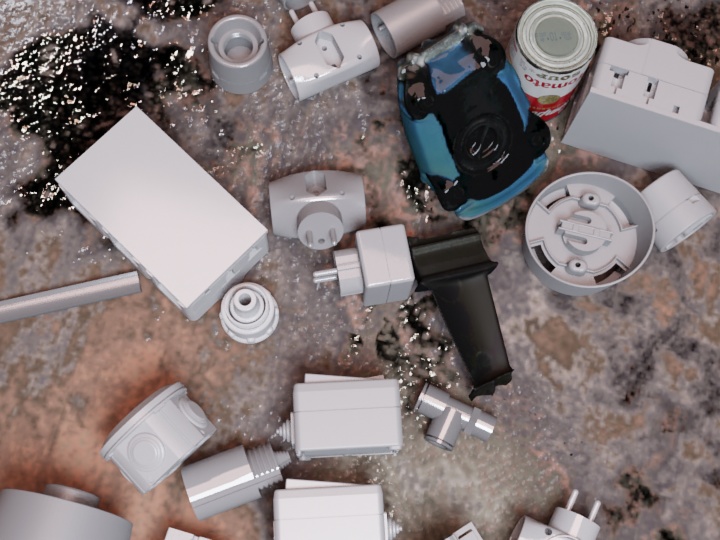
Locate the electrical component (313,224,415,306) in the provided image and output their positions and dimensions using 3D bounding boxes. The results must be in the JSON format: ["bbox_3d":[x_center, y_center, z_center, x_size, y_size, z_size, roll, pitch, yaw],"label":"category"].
[{"bbox_3d":[0.000,0.000,0.863,0.077,0.065,0.047,-9,75,-5],"label":"electrical component"}]

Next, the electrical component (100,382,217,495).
[{"bbox_3d":[-0.153,0.127,0.817,0.080,0.080,0.051,-42,86,-12],"label":"electrical component"}]

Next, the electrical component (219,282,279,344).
[{"bbox_3d":[-0.089,0.030,0.854,0.048,0.062,0.048,0,75,-2],"label":"electrical component"}]

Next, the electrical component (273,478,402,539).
[{"bbox_3d":[-0.017,0.188,0.814,0.096,0.061,0.061,-3,75,-3],"label":"electrical component"}]

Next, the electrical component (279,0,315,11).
[{"bbox_3d":[-0.052,-0.281,0.949,0.079,0.043,0.077,-30,78,-9],"label":"electrical component"}]

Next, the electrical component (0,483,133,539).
[{"bbox_3d":[-0.219,0.190,0.785,0.108,0.108,0.060,13,69,2],"label":"electrical component"}]

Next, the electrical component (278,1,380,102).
[{"bbox_3d":[-0.034,-0.195,0.926,0.077,0.043,0.079,-25,78,-8],"label":"electrical component"}]

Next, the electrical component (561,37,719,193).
[{"bbox_3d":[0.274,-0.123,0.885,0.186,0.105,0.060,18,75,3],"label":"electrical component"}]

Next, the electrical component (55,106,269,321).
[{"bbox_3d":[-0.157,-0.043,0.871,0.150,0.061,0.089,43,78,9],"label":"electrical component"}]

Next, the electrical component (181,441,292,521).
[{"bbox_3d":[-0.092,0.158,0.829,0.081,0.043,0.043,-20,76,-7],"label":"electrical component"}]

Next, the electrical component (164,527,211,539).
[{"bbox_3d":[-0.131,0.229,0.808,0.066,0.048,0.055,16,67,2],"label":"electrical component"}]

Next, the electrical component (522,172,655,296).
[{"bbox_3d":[0.183,-0.028,0.878,0.099,0.064,0.099,1,75,-2],"label":"electrical component"}]

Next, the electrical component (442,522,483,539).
[{"bbox_3d":[0.081,0.261,0.797,0.079,0.063,0.121,-31,78,-10],"label":"electrical component"}]

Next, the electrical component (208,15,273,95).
[{"bbox_3d":[-0.103,-0.185,0.919,0.055,0.047,0.055,1,75,-2],"label":"electrical component"}]

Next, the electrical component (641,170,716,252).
[{"bbox_3d":[0.258,-0.050,0.893,0.055,0.055,0.047,-32,74,-10],"label":"electrical component"}]

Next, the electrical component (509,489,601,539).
[{"bbox_3d":[0.159,0.208,0.824,0.077,0.044,0.079,26,75,5],"label":"electrical component"}]

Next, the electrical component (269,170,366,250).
[{"bbox_3d":[-0.033,-0.043,0.874,0.077,0.043,0.079,-5,38,-3],"label":"electrical component"}]

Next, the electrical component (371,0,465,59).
[{"bbox_3d":[0.055,-0.222,0.937,0.081,0.043,0.043,-30,78,-9],"label":"electrical component"}]

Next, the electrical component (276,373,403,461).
[{"bbox_3d":[-0.017,0.113,0.834,0.096,0.061,0.061,-3,75,-3],"label":"electrical component"}]
